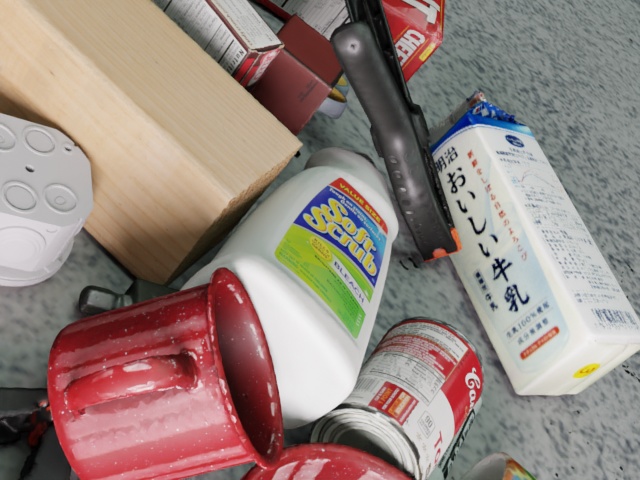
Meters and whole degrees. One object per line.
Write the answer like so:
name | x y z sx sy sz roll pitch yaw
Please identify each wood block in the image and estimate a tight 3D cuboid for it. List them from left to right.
wood block | -0.125 -0.082 0.603 0.206 0.090 0.090 43 37 1

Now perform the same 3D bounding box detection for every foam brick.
foam brick | -0.025 -0.102 0.725 0.053 0.078 0.051 37 34 -8

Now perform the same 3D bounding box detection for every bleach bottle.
bleach bottle | -0.004 0.001 0.641 0.102 0.068 0.250 47 27 -13

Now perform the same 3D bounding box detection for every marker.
marker | 0.071 0.129 0.634 0.020 0.020 0.121 42 36 -1

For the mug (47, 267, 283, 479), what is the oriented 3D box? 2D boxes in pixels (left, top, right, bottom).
mug | -0.072 0.066 0.472 0.117 0.081 0.093 29 46 -77

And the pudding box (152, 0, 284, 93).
pudding box | -0.087 -0.132 0.687 0.113 0.090 0.039 51 38 11

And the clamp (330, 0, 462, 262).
clamp | 0.052 -0.083 0.729 0.164 0.036 0.210 -87 157 -56

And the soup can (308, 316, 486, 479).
soup can | 0.045 0.096 0.601 0.068 0.069 0.102 45 37 3

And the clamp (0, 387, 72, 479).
clamp | -0.151 0.116 0.426 0.120 0.039 0.171 53 37 10

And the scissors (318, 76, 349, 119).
scissors | -0.053 -0.158 0.804 0.202 0.016 0.096 41 22 13

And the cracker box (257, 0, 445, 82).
cracker box | 0.006 -0.244 0.899 0.213 0.072 0.164 31 39 -17

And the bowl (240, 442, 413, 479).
bowl | 0.009 0.178 0.497 0.162 0.055 0.162 25 40 -23
